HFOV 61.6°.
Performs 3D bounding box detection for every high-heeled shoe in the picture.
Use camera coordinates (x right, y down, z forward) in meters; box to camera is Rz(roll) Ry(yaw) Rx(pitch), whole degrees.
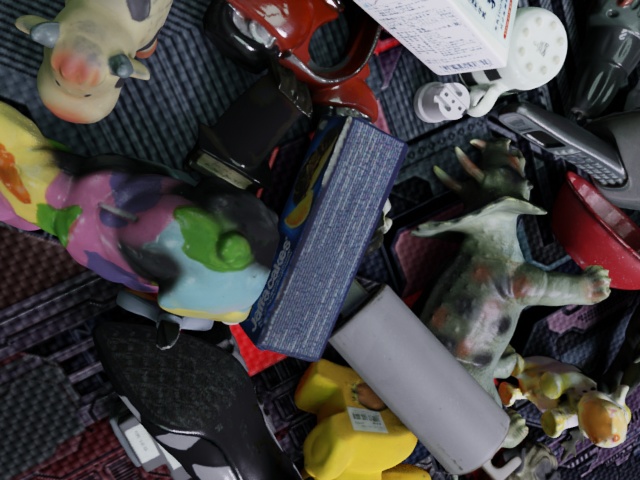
[{"bbox_3d":[-0.103,0.172,0.474,0.249,0.145,0.086,39,48,3],"label":"high-heeled shoe"}]

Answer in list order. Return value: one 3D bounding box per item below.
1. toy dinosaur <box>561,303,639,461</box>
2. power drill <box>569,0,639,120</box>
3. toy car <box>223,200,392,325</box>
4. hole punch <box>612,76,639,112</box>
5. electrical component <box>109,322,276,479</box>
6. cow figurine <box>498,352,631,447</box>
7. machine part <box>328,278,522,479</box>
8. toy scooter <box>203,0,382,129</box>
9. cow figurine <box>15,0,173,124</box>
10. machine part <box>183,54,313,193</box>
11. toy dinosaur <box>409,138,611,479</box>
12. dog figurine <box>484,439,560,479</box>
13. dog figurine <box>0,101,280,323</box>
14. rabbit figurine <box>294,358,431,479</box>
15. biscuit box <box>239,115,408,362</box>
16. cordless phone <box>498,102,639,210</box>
[{"bbox_3d":[0.413,0.088,0.606,0.198,0.105,0.470,-34,149,-45],"label":"toy dinosaur"},{"bbox_3d":[0.274,-0.267,0.538,0.207,0.086,0.232,34,88,-18],"label":"power drill"},{"bbox_3d":[-0.019,0.007,0.514,0.202,0.056,0.073,-33,113,-12],"label":"toy car"},{"bbox_3d":[0.388,-0.114,0.617,0.116,0.092,0.142,9,104,11],"label":"hole punch"},{"bbox_3d":[-0.125,0.157,0.511,0.134,0.058,0.114,-23,106,-12],"label":"electrical component"},{"bbox_3d":[0.285,0.177,0.594,0.098,0.167,0.068,4,96,-18],"label":"cow figurine"},{"bbox_3d":[0.088,0.125,0.492,0.079,0.079,0.243,-42,89,-6],"label":"machine part"},{"bbox_3d":[-0.001,-0.182,0.467,0.183,0.075,0.135,35,90,-25],"label":"toy scooter"},{"bbox_3d":[-0.146,-0.176,0.391,0.085,0.127,0.194,23,92,-19],"label":"cow figurine"},{"bbox_3d":[-0.057,-0.088,0.457,0.084,0.039,0.139,31,133,-18],"label":"machine part"},{"bbox_3d":[0.151,0.093,0.564,0.192,0.131,0.404,17,101,-9],"label":"toy dinosaur"},{"bbox_3d":[0.191,0.321,0.643,0.172,0.121,0.190,21,81,-27],"label":"dog figurine"},{"bbox_3d":[-0.161,-0.023,0.397,0.219,0.192,0.108,23,86,-34],"label":"dog figurine"},{"bbox_3d":[0.031,0.224,0.566,0.162,0.122,0.173,12,113,-30],"label":"rabbit figurine"},{"bbox_3d":[-0.001,-0.001,0.454,0.063,0.059,0.202,21,94,-27],"label":"biscuit box"},{"bbox_3d":[0.276,-0.098,0.512,0.184,0.147,0.088,21,92,-12],"label":"cordless phone"}]
